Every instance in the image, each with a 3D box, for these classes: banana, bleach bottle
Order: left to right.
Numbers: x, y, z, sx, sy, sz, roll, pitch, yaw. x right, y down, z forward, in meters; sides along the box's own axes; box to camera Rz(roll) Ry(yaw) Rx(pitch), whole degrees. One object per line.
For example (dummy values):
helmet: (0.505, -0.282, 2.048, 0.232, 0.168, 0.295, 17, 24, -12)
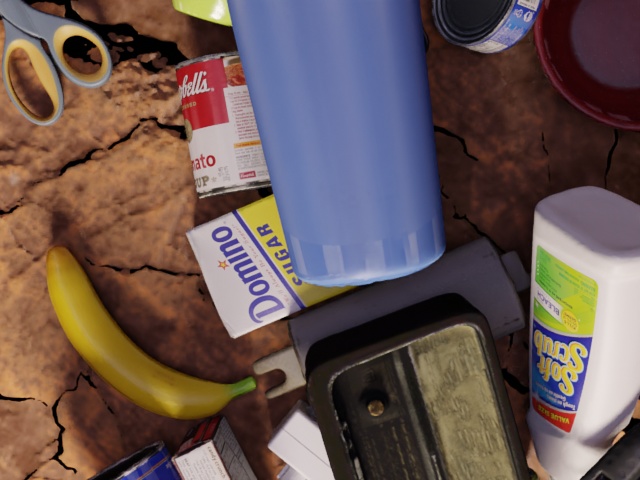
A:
banana: (-0.148, 0.086, 0.845, 0.198, 0.037, 0.069, 35, 75, -1)
bleach bottle: (0.194, 0.093, 0.768, 0.068, 0.103, 0.251, -17, 123, -22)

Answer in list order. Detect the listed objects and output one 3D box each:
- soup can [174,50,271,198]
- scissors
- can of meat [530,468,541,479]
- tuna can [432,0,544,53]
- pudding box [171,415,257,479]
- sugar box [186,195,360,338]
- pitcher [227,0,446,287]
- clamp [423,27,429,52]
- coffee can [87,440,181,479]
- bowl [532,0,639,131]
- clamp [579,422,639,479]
soup can: (-0.069, -0.088, 0.817, 0.068, 0.068, 0.102, -10, 92, 3)
scissors: (-0.226, -0.191, 0.830, 0.096, 0.016, 0.202, -15, 102, -4)
can of meat: (0.104, 0.173, 0.825, 0.102, 0.057, 0.084, -32, 89, 3)
tuna can: (0.125, -0.184, 0.797, 0.033, 0.086, 0.086, 9, 93, -39)
pudding box: (-0.069, 0.197, 0.816, 0.039, 0.090, 0.113, -28, 91, 2)
sugar box: (-0.005, 0.001, 0.828, 0.176, 0.048, 0.093, -24, 88, 1)
pitcher: (0.014, -0.099, 0.729, 0.145, 0.148, 0.243, -2, 103, 42)
clamp: (0.025, -0.241, 0.786, 0.036, 0.165, 0.210, -25, 49, -33)
coffee can: (-0.130, 0.240, 0.814, 0.103, 0.103, 0.140, -30, 90, 3)
bowl: (0.238, -0.161, 0.806, 0.162, 0.055, 0.162, 0, 92, 3)
clamp: (0.255, 0.133, 0.762, 0.171, 0.120, 0.039, -28, 49, -27)
